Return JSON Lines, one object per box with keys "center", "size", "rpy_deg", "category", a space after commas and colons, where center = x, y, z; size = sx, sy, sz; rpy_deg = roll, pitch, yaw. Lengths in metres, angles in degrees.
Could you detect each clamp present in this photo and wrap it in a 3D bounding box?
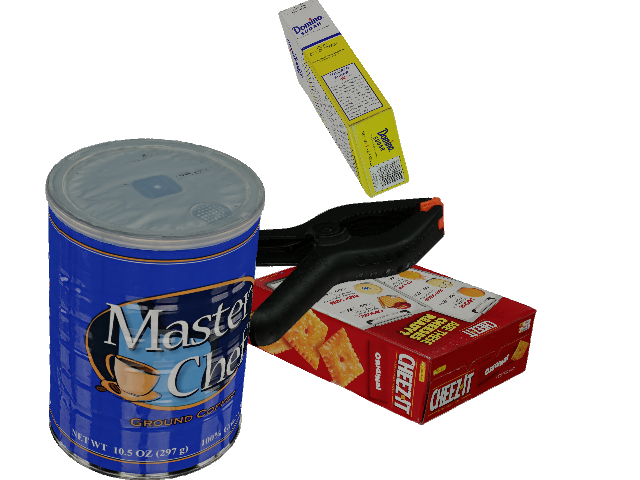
{"center": [-0.004, 0.006, 0.786], "size": [0.209, 0.036, 0.165], "rpy_deg": [-21, 30, -30], "category": "clamp"}

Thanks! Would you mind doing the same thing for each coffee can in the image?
{"center": [-0.085, 0.033, 0.537], "size": [0.102, 0.140, 0.103], "rpy_deg": [6, 29, -3], "category": "coffee can"}

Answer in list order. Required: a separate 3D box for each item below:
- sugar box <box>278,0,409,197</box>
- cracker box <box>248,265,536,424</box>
{"center": [0.020, -0.129, 0.945], "size": [0.048, 0.176, 0.093], "rpy_deg": [-22, -41, -3], "category": "sugar box"}
{"center": [0.060, 0.079, 0.976], "size": [0.214, 0.072, 0.163], "rpy_deg": [21, 26, 38], "category": "cracker box"}
